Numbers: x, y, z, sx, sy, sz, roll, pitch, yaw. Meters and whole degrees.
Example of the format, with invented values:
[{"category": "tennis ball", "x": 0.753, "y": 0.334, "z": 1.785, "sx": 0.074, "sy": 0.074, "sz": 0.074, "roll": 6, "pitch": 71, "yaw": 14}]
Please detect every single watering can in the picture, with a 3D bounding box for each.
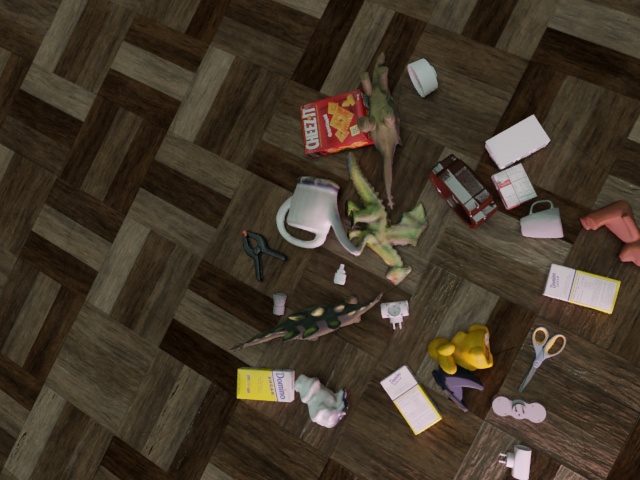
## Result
[{"category": "watering can", "x": 0.005, "y": -0.078, "z": 1.556, "sx": 0.349, "sy": 0.103, "sz": 0.225, "roll": 14, "pitch": 87, "yaw": 39}]

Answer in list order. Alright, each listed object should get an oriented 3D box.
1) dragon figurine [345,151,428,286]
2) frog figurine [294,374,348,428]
[{"category": "dragon figurine", "x": 0.201, "y": -0.068, "z": 1.554, "sx": 0.243, "sy": 0.122, "sz": 0.412, "roll": 0, "pitch": 86, "yaw": -3}, {"category": "frog figurine", "x": -0.007, "y": 0.472, "z": 1.511, "sx": 0.159, "sy": 0.140, "sz": 0.120, "roll": 17, "pitch": 119, "yaw": -3}]
